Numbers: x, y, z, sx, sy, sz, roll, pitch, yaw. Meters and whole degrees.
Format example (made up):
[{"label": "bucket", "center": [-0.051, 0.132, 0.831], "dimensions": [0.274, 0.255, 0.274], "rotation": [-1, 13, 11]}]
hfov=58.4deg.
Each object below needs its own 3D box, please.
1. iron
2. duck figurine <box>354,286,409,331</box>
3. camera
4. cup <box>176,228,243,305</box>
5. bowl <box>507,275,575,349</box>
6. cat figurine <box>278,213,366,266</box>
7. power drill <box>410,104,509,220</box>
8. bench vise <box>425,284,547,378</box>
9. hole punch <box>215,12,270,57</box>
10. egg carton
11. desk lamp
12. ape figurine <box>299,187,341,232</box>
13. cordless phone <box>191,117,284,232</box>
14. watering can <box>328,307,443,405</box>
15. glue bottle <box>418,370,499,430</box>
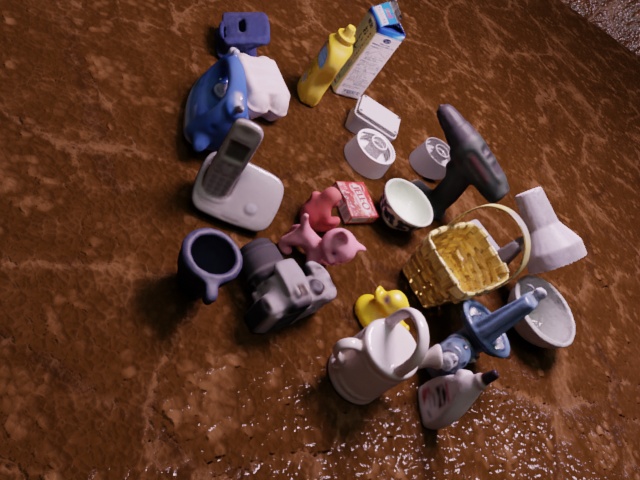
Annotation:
[{"label": "iron", "center": [-0.172, -0.272, 1.049], "dimensions": [0.119, 0.141, 0.258], "rotation": [12, 52, -28]}, {"label": "duck figurine", "center": [0.122, 0.124, 1.000], "dimensions": [0.104, 0.086, 0.078], "rotation": [43, 44, 0]}, {"label": "camera", "center": [-0.060, 0.058, 0.909], "dimensions": [0.144, 0.100, 0.136], "rotation": [-16, 68, -42]}, {"label": "cup", "center": [-0.171, 0.054, 0.837], "dimensions": [0.092, 0.094, 0.117], "rotation": [12, 52, -28]}, {"label": "bowl", "center": [0.456, 0.163, 1.218], "dimensions": [0.168, 0.074, 0.167], "rotation": [19, 49, -23]}, {"label": "cat figurine", "center": [0.009, 0.004, 0.988], "dimensions": [0.128, 0.117, 0.067], "rotation": [39, 44, -5]}, {"label": "power drill", "center": [0.282, -0.148, 1.233], "dimensions": [0.229, 0.208, 0.076], "rotation": [45, 44, 1]}, {"label": "bench vise", "center": [0.291, 0.169, 0.991], "dimensions": [0.121, 0.219, 0.208], "rotation": [42, 44, -1]}, {"label": "hole punch", "center": [-0.165, -0.436, 1.215], "dimensions": [0.101, 0.091, 0.108], "rotation": [11, 52, -29]}, {"label": "egg carton", "center": [-0.125, -0.311, 1.165], "dimensions": [0.107, 0.069, 0.150], "rotation": [-6, 62, -38]}, {"label": "desk lamp", "center": [0.425, -0.001, 1.220], "dimensions": [0.118, 0.213, 0.203], "rotation": [-21, 72, -43]}, {"label": "ape figurine", "center": [0.008, -0.062, 1.055], "dimensions": [0.076, 0.092, 0.077], "rotation": [-4, 60, -37]}, {"label": "cordless phone", "center": [-0.116, -0.107, 0.934], "dimensions": [0.148, 0.184, 0.094], "rotation": [20, 48, -22]}, {"label": "watering can", "center": [0.108, 0.171, 0.877], "dimensions": [0.173, 0.193, 0.101], "rotation": [-6, 62, -38]}, {"label": "glue bottle", "center": [0.224, 0.244, 0.920], "dimensions": [0.037, 0.173, 0.078], "rotation": [13, 51, -27]}]
